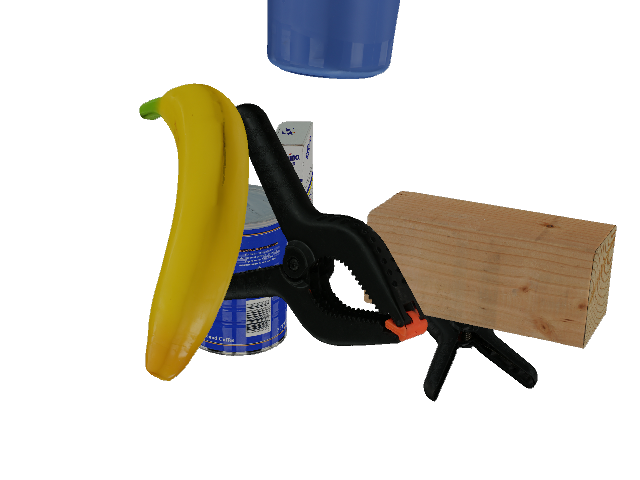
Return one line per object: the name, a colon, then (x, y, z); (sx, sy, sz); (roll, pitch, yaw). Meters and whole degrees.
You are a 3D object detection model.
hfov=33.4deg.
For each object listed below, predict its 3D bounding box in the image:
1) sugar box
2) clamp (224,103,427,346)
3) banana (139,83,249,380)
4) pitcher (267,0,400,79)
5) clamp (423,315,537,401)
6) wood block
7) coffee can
sugar box: (-0.033, -0.043, 1.249); (0.048, 0.176, 0.093); (0, 22, 6)
clamp: (-0.010, 0.004, 0.764); (0.210, 0.165, 0.036); (26, 25, 34)
banana: (-0.064, -0.022, 0.553); (0.037, 0.198, 0.070); (22, -50, -29)
pitcher: (0.022, -0.260, 0.882); (0.145, 0.243, 0.149); (8, 19, 10)
clamp: (0.167, 0.103, 1.162); (0.120, 0.171, 0.039); (4, -44, -5)
wood block: (0.152, 0.021, 0.972); (0.206, 0.090, 0.090); (11, 21, 24)
coffee can: (-0.082, 0.027, 1.049); (0.103, 0.140, 0.103); (1, 24, -1)
